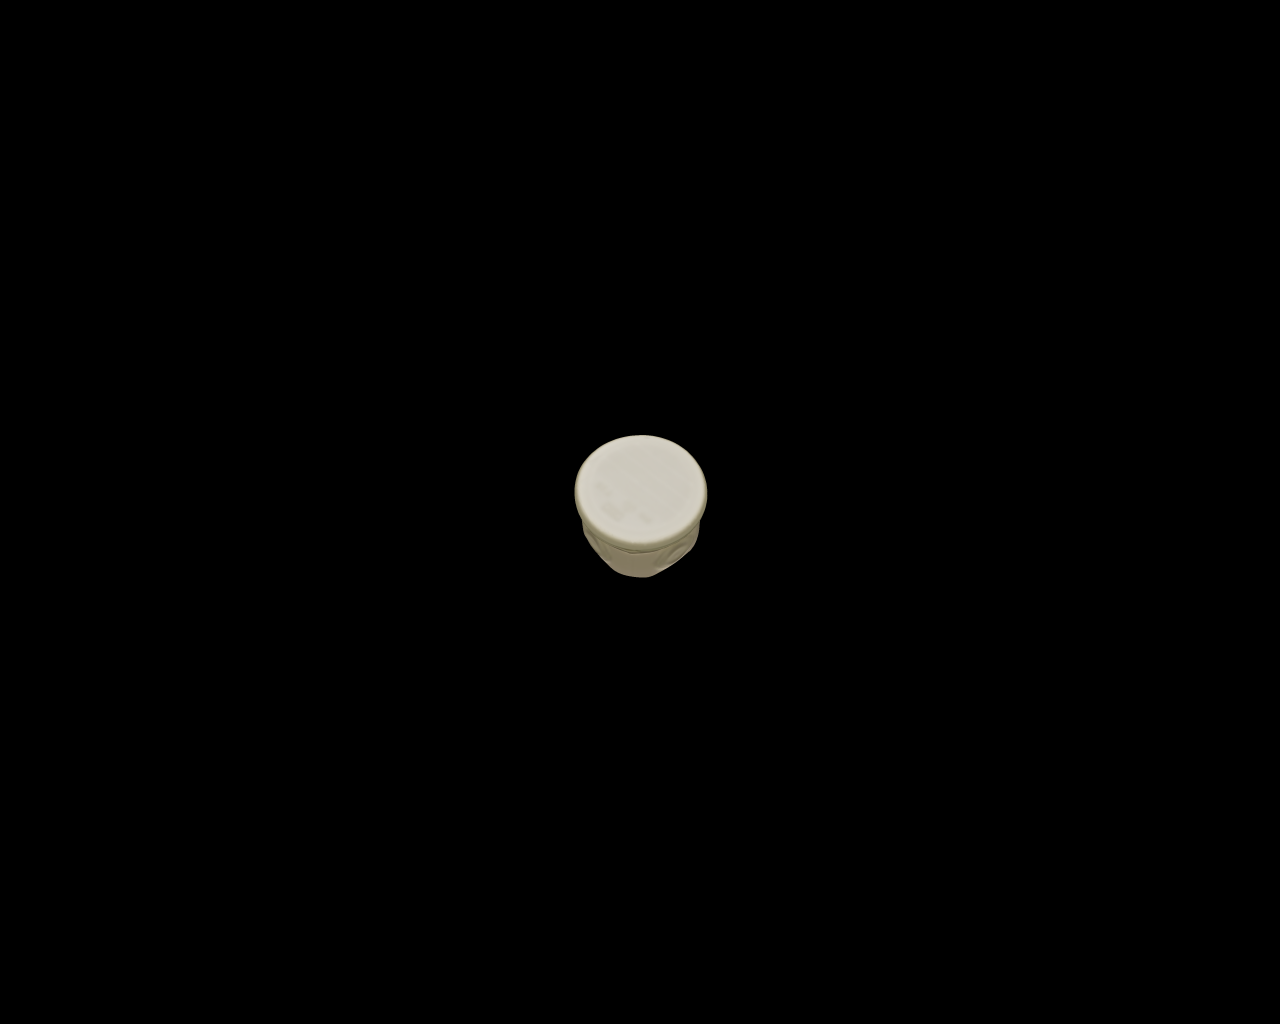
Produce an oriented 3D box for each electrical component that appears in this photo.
[{"bbox_3d":[0.001,-0.003,0.650,0.080,0.080,0.051,0,-31,0],"label":"electrical component"}]
